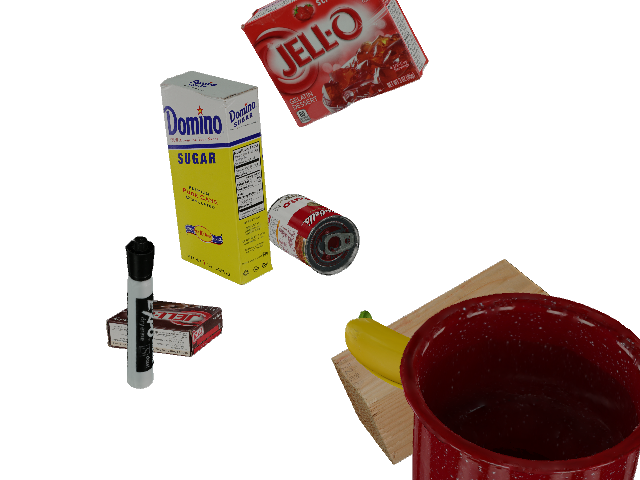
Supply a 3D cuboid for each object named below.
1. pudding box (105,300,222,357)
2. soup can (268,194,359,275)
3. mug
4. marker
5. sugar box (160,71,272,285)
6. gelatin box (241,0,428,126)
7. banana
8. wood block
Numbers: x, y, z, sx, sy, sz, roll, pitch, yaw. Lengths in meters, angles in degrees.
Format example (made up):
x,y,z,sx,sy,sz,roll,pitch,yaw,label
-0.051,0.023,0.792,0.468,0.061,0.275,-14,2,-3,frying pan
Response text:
x,y,z,sx,sy,sz,roll,pitch,yaw,label
-0.186,0.104,1.279,0.114,0.039,0.090,3,14,18,pudding box
-0.011,-0.008,1.198,0.068,0.068,0.102,0,16,-31,soup can
0.088,0.080,0.399,0.117,0.081,0.093,4,36,9,mug
-0.124,0.050,0.731,0.020,0.121,0.020,5,33,-3,marker
-0.093,-0.056,0.956,0.048,0.176,0.093,-28,33,-37,sugar box
0.008,-0.117,0.636,0.089,0.073,0.030,-18,25,28,gelatin box
0.086,0.090,0.788,0.198,0.037,0.069,20,37,38,banana
0.129,0.119,1.061,0.206,0.091,0.090,-29,31,-9,wood block
